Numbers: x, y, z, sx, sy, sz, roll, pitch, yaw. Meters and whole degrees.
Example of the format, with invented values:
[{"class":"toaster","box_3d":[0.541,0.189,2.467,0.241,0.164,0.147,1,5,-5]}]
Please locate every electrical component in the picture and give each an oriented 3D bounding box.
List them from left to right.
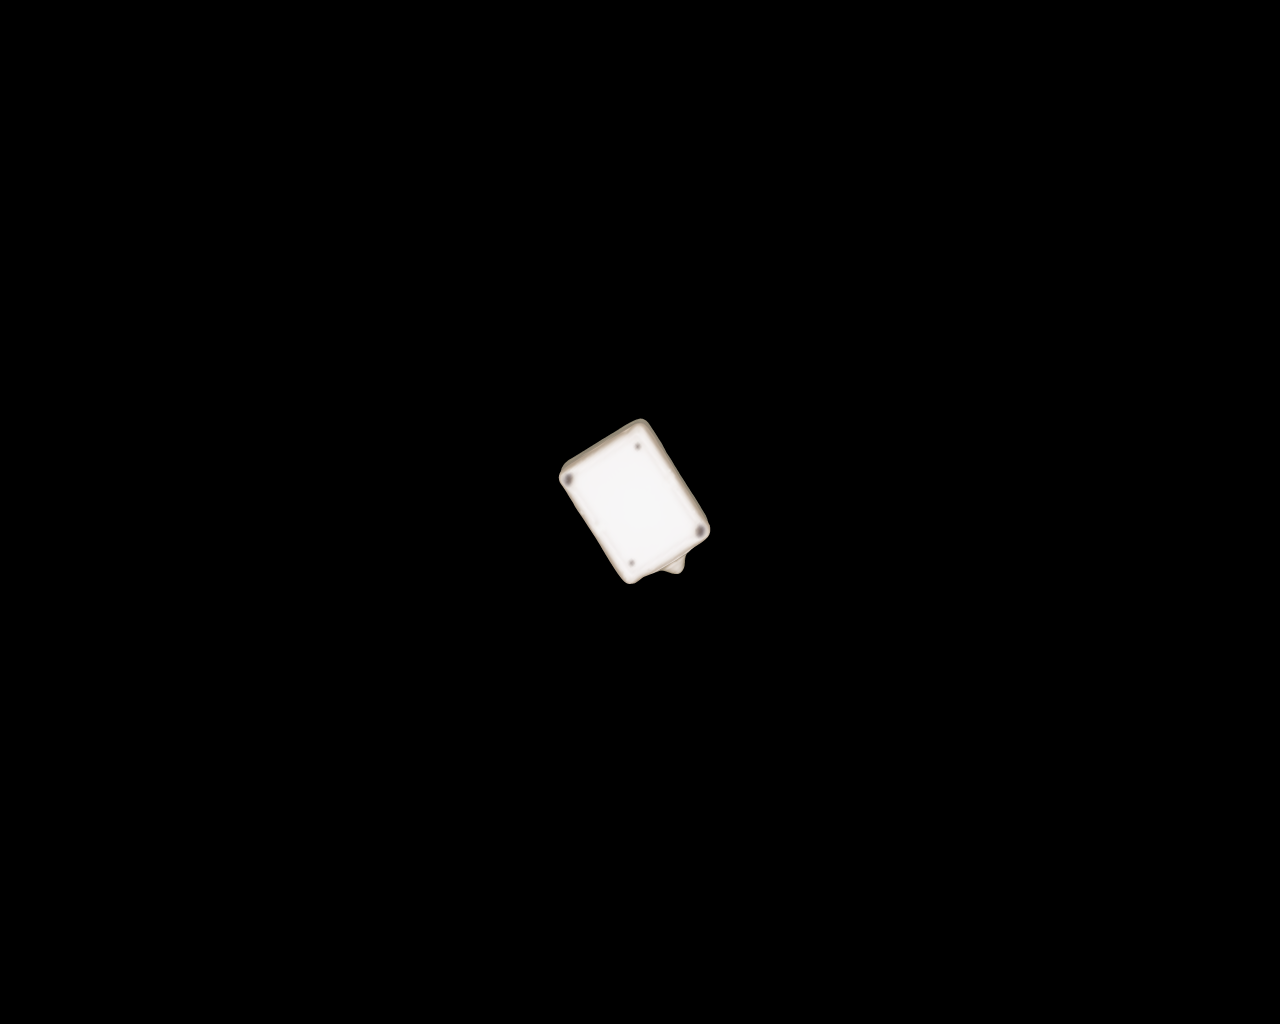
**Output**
[{"class":"electrical component","box_3d":[0.001,-0.003,0.650,0.062,0.096,0.061,-31,8,5]}]
